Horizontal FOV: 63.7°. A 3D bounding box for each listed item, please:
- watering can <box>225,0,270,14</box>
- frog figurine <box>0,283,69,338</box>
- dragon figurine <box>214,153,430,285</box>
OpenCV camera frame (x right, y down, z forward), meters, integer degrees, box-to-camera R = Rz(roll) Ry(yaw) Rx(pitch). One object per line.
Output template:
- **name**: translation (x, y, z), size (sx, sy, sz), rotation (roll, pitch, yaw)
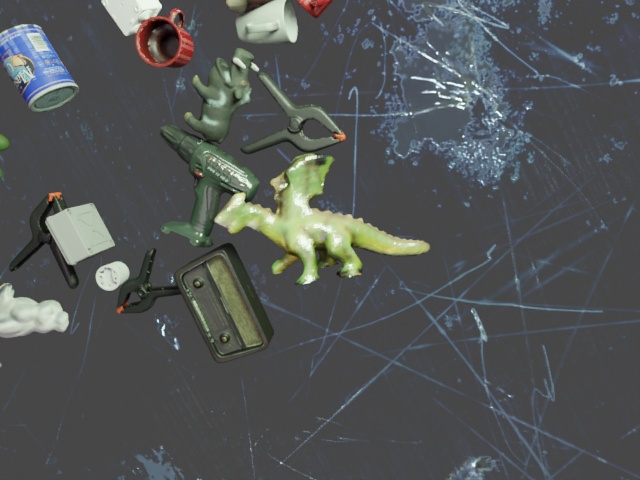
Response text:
- **watering can**: translation (-0.176, -0.507, 0.951), size (0.344, 0.103, 0.228), rotation (-36, 66, 18)
- **frog figurine**: translation (-0.646, 0.175, 1.138), size (0.159, 0.125, 0.135), rotation (35, 137, -9)
- **dragon figurine**: translation (0.003, -0.051, 1.013), size (0.411, 0.123, 0.241), rotation (-11, 98, -8)
